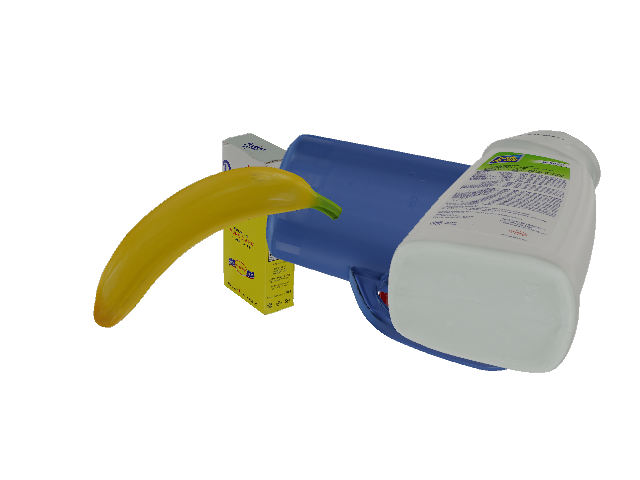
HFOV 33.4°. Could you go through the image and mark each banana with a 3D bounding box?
[{"bbox_3d":[-0.086,-0.004,0.752,0.198,0.069,0.037,-25,13,9],"label":"banana"}]

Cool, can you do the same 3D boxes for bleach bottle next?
[{"bbox_3d":[0.126,-0.014,0.643,0.103,0.068,0.250,11,27,21],"label":"bleach bottle"}]

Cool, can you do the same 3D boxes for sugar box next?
[{"bbox_3d":[-0.068,-0.018,1.154,0.048,0.176,0.093,-17,29,-31],"label":"sugar box"}]

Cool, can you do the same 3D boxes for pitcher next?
[{"bbox_3d":[0.080,0.000,0.874,0.243,0.145,0.149,14,16,7],"label":"pitcher"}]

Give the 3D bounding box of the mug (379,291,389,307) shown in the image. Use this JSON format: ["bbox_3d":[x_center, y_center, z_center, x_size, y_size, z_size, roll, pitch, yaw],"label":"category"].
[{"bbox_3d":[0.122,0.048,1.235,0.117,0.081,0.093,12,25,20],"label":"mug"}]
